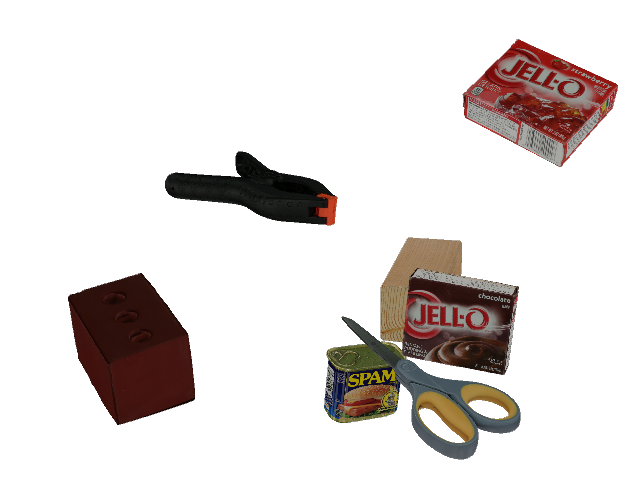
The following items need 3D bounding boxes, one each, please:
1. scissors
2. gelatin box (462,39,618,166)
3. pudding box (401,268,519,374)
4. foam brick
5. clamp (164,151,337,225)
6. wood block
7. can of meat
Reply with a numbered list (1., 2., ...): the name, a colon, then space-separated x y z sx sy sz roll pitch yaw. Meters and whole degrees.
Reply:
1. scissors: 0.093 0.111 0.884 0.096 0.016 0.202 -5 29 -16
2. gelatin box: 0.162 -0.104 0.793 0.089 0.073 0.030 32 -28 25
3. pudding box: 0.145 0.083 1.112 0.113 0.090 0.039 9 21 14
4. foam brick: -0.119 0.067 0.667 0.052 0.051 0.078 -17 37 -25
5. clamp: -0.064 -0.047 1.035 0.172 0.039 0.120 20 34 41
6. wood block: 0.156 0.073 1.622 0.091 0.090 0.206 5 21 14
7. can of meat: 0.056 0.186 1.395 0.102 0.084 0.057 -5 25 -22
